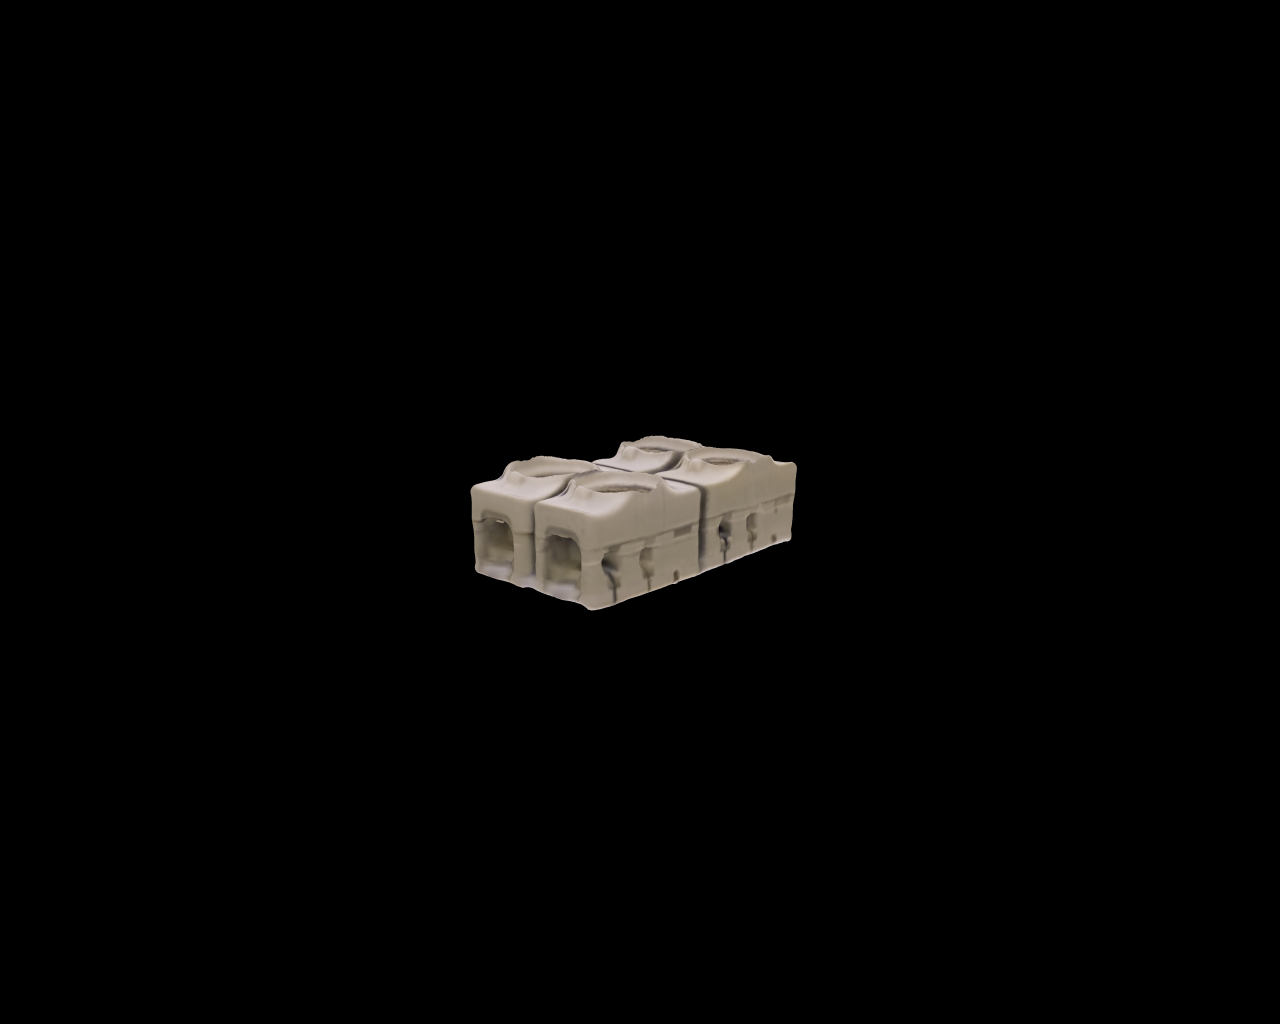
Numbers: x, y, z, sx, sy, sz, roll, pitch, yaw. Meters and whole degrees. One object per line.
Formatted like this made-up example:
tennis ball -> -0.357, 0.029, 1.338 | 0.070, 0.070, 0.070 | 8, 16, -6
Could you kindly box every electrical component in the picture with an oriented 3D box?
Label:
electrical component -> 0.001, -0.003, 0.650 | 0.105, 0.060, 0.186 | 14, 20, 42
